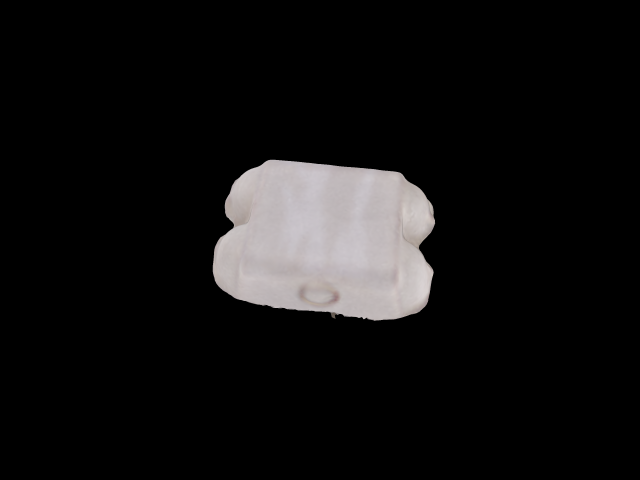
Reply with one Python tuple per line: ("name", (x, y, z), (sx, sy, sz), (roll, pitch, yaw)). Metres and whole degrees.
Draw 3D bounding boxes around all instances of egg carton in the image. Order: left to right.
("egg carton", (0.004, 0.001, 0.400), (0.150, 0.069, 0.107), (5, 59, 3))
